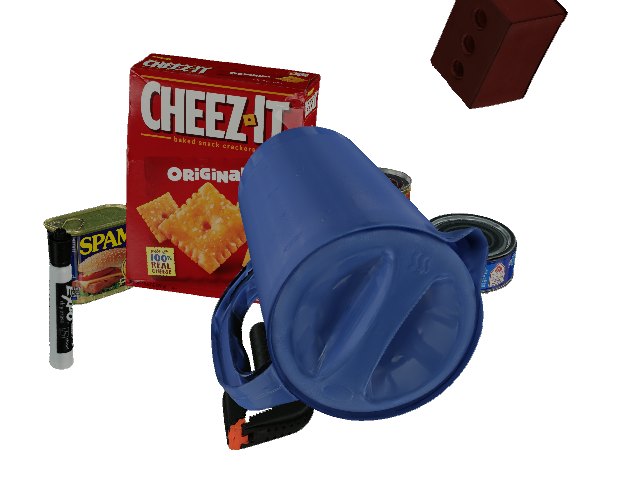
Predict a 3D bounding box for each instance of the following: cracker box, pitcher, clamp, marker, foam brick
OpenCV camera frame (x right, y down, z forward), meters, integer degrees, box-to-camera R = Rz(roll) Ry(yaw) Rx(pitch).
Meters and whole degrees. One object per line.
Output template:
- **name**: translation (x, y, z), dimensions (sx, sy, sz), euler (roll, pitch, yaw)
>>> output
- **cracker box**: translation (-0.093, -0.053, 0.988), dimensions (0.164, 0.214, 0.072), euler (8, 22, 7)
- **pitcher**: translation (0.002, 0.012, 0.736), dimensions (0.149, 0.145, 0.243), euler (5, 22, -15)
- **clamp**: translation (-0.030, 0.156, 1.112), dimensions (0.165, 0.036, 0.209), euler (12, 26, 15)
- **marker**: translation (-0.205, 0.046, 0.843), dimensions (0.020, 0.121, 0.020), euler (5, 26, -3)
- **foam brick**: translation (0.118, -0.136, 0.715), dimensions (0.051, 0.053, 0.078), euler (-17, -33, -29)

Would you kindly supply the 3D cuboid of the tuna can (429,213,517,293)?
- **tuna can**: translation (0.126, 0.010, 0.925), dimensions (0.086, 0.034, 0.086), euler (2, 29, -1)

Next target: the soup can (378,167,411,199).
- **soup can**: translation (0.062, -0.021, 1.166), dimensions (0.068, 0.102, 0.068), euler (2, 25, -1)

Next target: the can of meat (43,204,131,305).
- **can of meat**: translation (-0.243, 0.014, 1.147), dimensions (0.058, 0.084, 0.101), euler (18, 25, 40)
